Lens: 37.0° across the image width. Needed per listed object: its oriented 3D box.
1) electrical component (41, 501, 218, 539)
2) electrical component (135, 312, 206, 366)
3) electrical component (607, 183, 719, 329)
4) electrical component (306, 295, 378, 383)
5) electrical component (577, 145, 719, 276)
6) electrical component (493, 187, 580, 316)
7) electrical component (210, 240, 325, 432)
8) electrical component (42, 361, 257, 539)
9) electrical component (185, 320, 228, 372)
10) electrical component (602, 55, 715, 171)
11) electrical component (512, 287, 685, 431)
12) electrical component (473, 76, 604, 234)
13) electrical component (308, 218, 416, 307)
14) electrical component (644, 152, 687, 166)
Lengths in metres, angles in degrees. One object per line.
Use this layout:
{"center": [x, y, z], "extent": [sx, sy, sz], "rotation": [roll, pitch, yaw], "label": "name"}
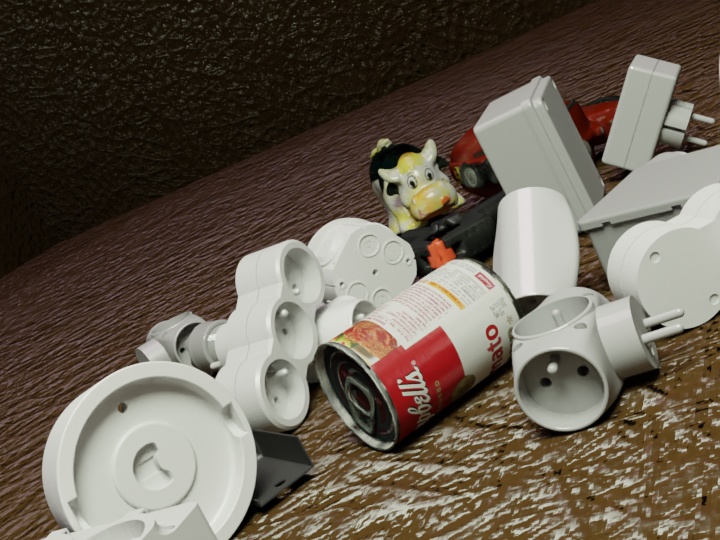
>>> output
{"center": [-0.139, 0.161, 0.486], "extent": [0.150, 0.061, 0.089], "rotation": [-20, 14, 28], "label": "electrical component"}
{"center": [-0.175, 0.075, 0.965], "extent": [0.079, 0.044, 0.077], "rotation": [-32, 13, -27], "label": "electrical component"}
{"center": [0.201, -0.016, 0.546], "extent": [0.138, 0.052, 0.074], "rotation": [-28, 12, -6], "label": "electrical component"}
{"center": [-0.016, 0.043, 0.771], "extent": [0.077, 0.043, 0.079], "rotation": [-18, 14, 33], "label": "electrical component"}
{"center": [0.194, -0.033, 0.644], "extent": [0.100, 0.048, 0.100], "rotation": [-14, 17, 46], "label": "electrical component"}
{"center": [0.102, 0.003, 0.655], "extent": [0.043, 0.077, 0.079], "rotation": [7, -34, -5], "label": "electrical component"}
{"center": [-0.072, 0.049, 0.725], "extent": [0.074, 0.052, 0.138], "rotation": [-18, 49, 33], "label": "electrical component"}
{"center": [-0.117, 0.106, 0.578], "extent": [0.108, 0.108, 0.060], "rotation": [-34, 8, -31], "label": "electrical component"}
{"center": [-0.114, 0.062, 0.897], "extent": [0.062, 0.043, 0.043], "rotation": [-11, 19, 47], "label": "electrical component"}
{"center": [0.246, -0.121, 0.869], "extent": [0.076, 0.083, 0.047], "rotation": [18, 28, 14], "label": "electrical component"}
{"center": [0.118, 0.036, 0.520], "extent": [0.079, 0.044, 0.077], "rotation": [-21, 13, 23], "label": "electrical component"}
{"center": [0.141, -0.085, 0.832], "extent": [0.056, 0.108, 0.108], "rotation": [-25, 12, 21], "label": "electrical component"}
{"center": [0.000, 0.000, 0.839], "extent": [0.080, 0.080, 0.051], "rotation": [-31, 18, -23], "label": "electrical component"}
{"center": [0.214, -0.060, 0.729], "extent": [0.062, 0.043, 0.043], "rotation": [-33, 14, -36], "label": "electrical component"}
